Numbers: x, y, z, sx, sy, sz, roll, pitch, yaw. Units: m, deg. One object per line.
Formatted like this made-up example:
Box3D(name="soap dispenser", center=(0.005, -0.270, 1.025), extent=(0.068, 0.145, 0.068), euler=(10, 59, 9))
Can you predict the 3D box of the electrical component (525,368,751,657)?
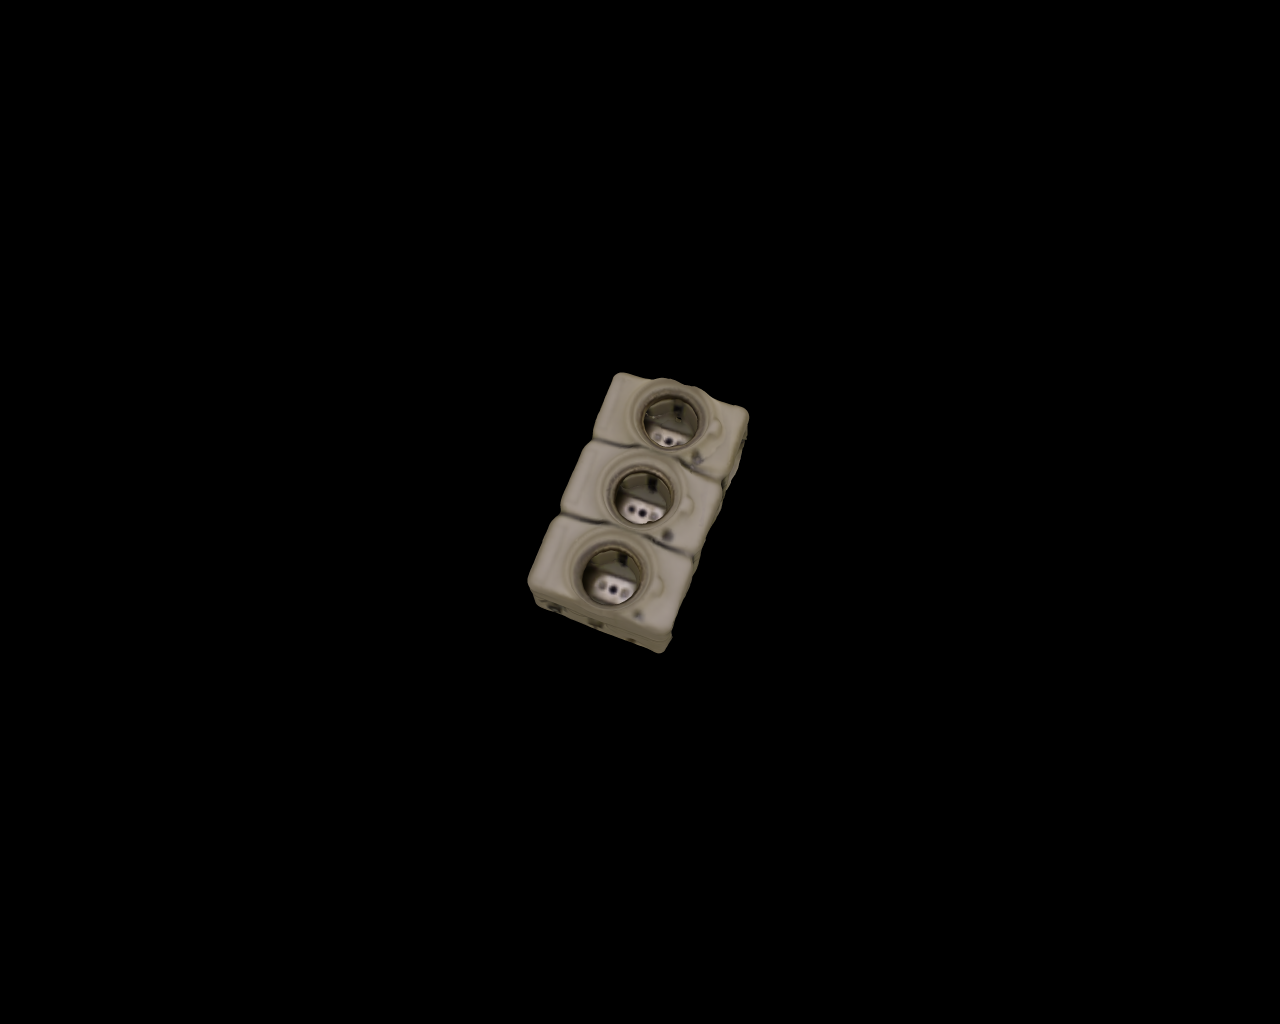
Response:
Box3D(name="electrical component", center=(0.001, -0.003, 0.650), extent=(0.089, 0.150, 0.061), euler=(19, -19, 7))
